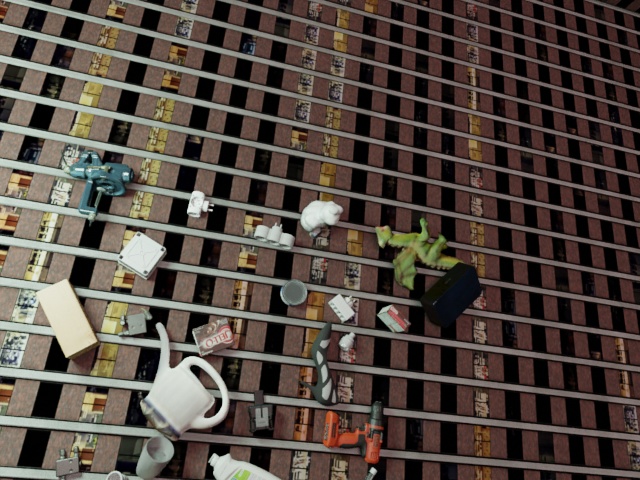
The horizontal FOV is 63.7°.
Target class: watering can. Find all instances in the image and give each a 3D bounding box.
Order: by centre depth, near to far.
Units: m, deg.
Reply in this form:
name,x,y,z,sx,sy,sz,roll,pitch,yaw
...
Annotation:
name,x,y,z,sx,sy,sz,roll,pitch,yaw
watering can,-0.429,0.427,1.512,0.350,0.102,0.227,42,65,12

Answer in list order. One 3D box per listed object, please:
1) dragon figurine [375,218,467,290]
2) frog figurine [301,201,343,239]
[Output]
name,x,y,z,sx,sy,sz,roll,pitch,yaw
dragon figurine,0.369,0.074,1.883,0.408,0.122,0.244,43,83,-8
frog figurine,0.005,-0.090,1.790,0.138,0.157,0.123,-27,79,-22
